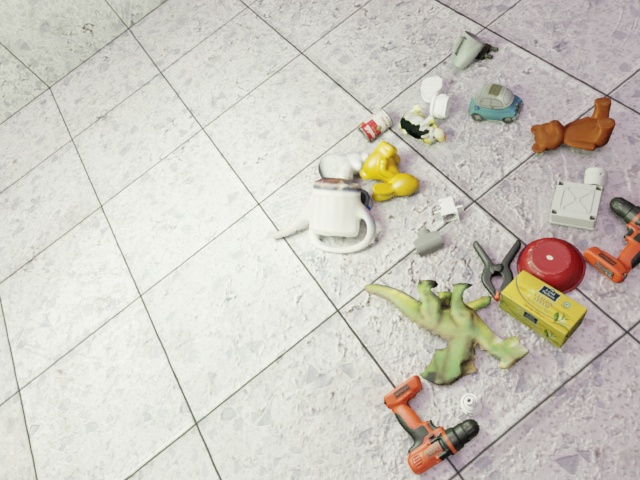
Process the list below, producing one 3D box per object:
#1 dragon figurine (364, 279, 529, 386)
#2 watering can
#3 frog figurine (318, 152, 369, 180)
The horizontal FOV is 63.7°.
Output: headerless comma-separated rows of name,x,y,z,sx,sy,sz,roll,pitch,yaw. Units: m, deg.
dragon figurine,0.297,0.232,1.274,0.410,0.120,0.247,0,69,24
watering can,0.005,-0.078,1.550,0.348,0.104,0.223,7,95,23
frog figurine,0.080,-0.233,1.628,0.158,0.121,0.141,-30,34,18
